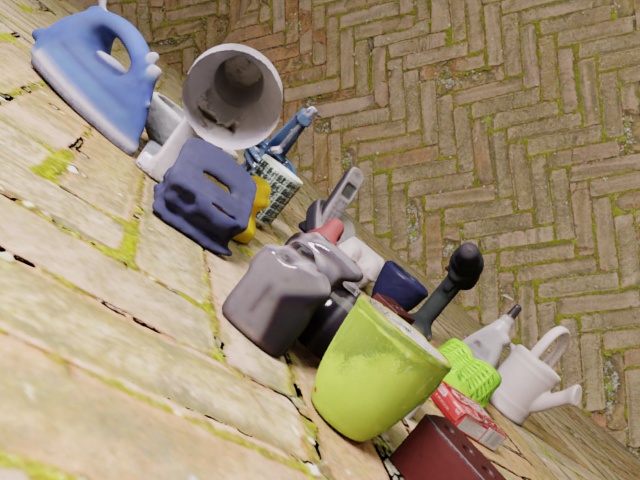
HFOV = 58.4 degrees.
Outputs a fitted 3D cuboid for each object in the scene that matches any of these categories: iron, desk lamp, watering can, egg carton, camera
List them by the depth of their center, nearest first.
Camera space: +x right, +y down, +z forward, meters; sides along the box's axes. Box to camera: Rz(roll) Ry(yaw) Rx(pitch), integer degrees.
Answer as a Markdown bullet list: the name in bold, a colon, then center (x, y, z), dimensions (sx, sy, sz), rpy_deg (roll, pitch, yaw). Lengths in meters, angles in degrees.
- **camera**: center (0.003, 0.063, 0.545), dimensions (0.136, 0.100, 0.143), rpy_deg (40, 7, 11)
- **desk lamp**: center (-0.143, -0.161, 0.753), dimensions (0.118, 0.213, 0.203), rpy_deg (36, 7, -21)
- **iron**: center (-0.290, -0.242, 0.806), dimensions (0.257, 0.141, 0.119), rpy_deg (42, 8, 26)
- **watering can**: center (0.405, 0.247, 1.071), dimensions (0.172, 0.194, 0.101), rpy_deg (42, 7, 24)
- **egg carton**: center (0.079, 0.047, 1.177), dimensions (0.107, 0.069, 0.150), rpy_deg (39, 7, 3)

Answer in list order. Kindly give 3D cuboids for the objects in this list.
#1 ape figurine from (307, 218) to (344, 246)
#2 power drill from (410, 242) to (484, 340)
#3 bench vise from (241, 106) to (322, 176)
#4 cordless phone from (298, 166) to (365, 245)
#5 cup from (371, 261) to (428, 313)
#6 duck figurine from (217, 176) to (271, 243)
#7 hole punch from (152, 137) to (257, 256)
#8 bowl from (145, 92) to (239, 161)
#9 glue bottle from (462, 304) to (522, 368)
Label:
- **ape figurine**: center (0.009, 0.004, 0.995), dimensions (0.077, 0.092, 0.076), rpy_deg (43, 8, 31)
- **power drill**: center (0.253, 0.102, 1.153), dimensions (0.075, 0.208, 0.230), rpy_deg (41, 7, 19)
- **bench vise**: center (-0.096, -0.186, 1.134), dimensions (0.122, 0.219, 0.206), rpy_deg (34, 8, -36)
- **cordless phone**: center (0.056, -0.063, 1.279), dimensions (0.148, 0.185, 0.093), rpy_deg (31, 10, -47)
- **cup**: center (0.118, 0.092, 0.987), dimensions (0.092, 0.095, 0.117), rpy_deg (36, 8, -24)
- **duck figurine**: center (-0.105, -0.050, 0.771), dimensions (0.077, 0.086, 0.105), rpy_deg (42, 7, 23)
- **hole punch**: center (-0.125, -0.051, 0.653), dimensions (0.109, 0.091, 0.101), rpy_deg (36, 8, -25)
- **bowl**: center (-0.217, -0.156, 0.913), dimensions (0.167, 0.074, 0.167), rpy_deg (38, 7, -5)
- **glue bottle**: center (0.318, 0.190, 1.071), dimensions (0.078, 0.173, 0.037), rpy_deg (43, 8, 29)
